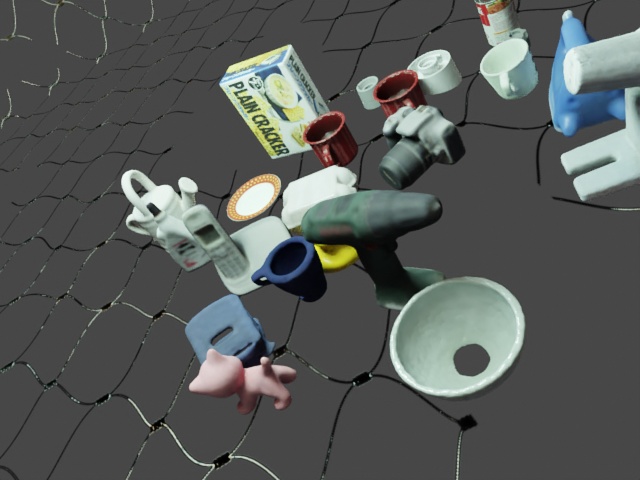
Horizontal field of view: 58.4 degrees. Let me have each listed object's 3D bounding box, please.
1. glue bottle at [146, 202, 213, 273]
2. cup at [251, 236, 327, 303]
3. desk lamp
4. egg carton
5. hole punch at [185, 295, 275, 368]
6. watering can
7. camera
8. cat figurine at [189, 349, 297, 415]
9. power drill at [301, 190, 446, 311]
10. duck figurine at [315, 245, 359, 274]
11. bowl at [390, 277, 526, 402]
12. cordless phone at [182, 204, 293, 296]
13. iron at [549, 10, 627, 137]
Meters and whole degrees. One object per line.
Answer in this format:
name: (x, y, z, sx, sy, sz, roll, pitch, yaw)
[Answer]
glue bottle: (-0.275, -0.011, 1.099, 0.078, 0.174, 0.037, -31, 39, 7)
cup: (-0.041, 0.062, 0.916, 0.117, 0.095, 0.091, -25, 40, 13)
desk lamp: (0.408, -0.180, 0.734, 0.203, 0.214, 0.118, -22, 41, 17)
egg carton: (0.001, -0.072, 1.040, 0.150, 0.070, 0.107, -21, 41, 18)
hole punch: (-0.142, 0.155, 0.899, 0.108, 0.091, 0.100, -36, 39, 0)
watering can: (-0.329, -0.071, 1.182, 0.173, 0.195, 0.100, -37, 39, -1)
camera: (0.153, -0.164, 0.996, 0.137, 0.101, 0.142, -45, 39, -11)
cat figurine: (-0.115, 0.195, 0.817, 0.127, 0.118, 0.067, -17, 42, 22)
power drill: (0.091, 0.011, 0.778, 0.228, 0.209, 0.076, 4, 54, 39)
duck figurine: (0.009, 0.003, 0.945, 0.104, 0.086, 0.077, -16, 43, 24)
bowl: (0.175, 0.131, 0.702, 0.167, 0.075, 0.167, -20, 41, 19)
cordless phone: (-0.134, -0.003, 0.977, 0.147, 0.186, 0.094, -29, 39, 8)
iron: (0.406, -0.284, 0.899, 0.118, 0.142, 0.258, -15, 43, 24)
